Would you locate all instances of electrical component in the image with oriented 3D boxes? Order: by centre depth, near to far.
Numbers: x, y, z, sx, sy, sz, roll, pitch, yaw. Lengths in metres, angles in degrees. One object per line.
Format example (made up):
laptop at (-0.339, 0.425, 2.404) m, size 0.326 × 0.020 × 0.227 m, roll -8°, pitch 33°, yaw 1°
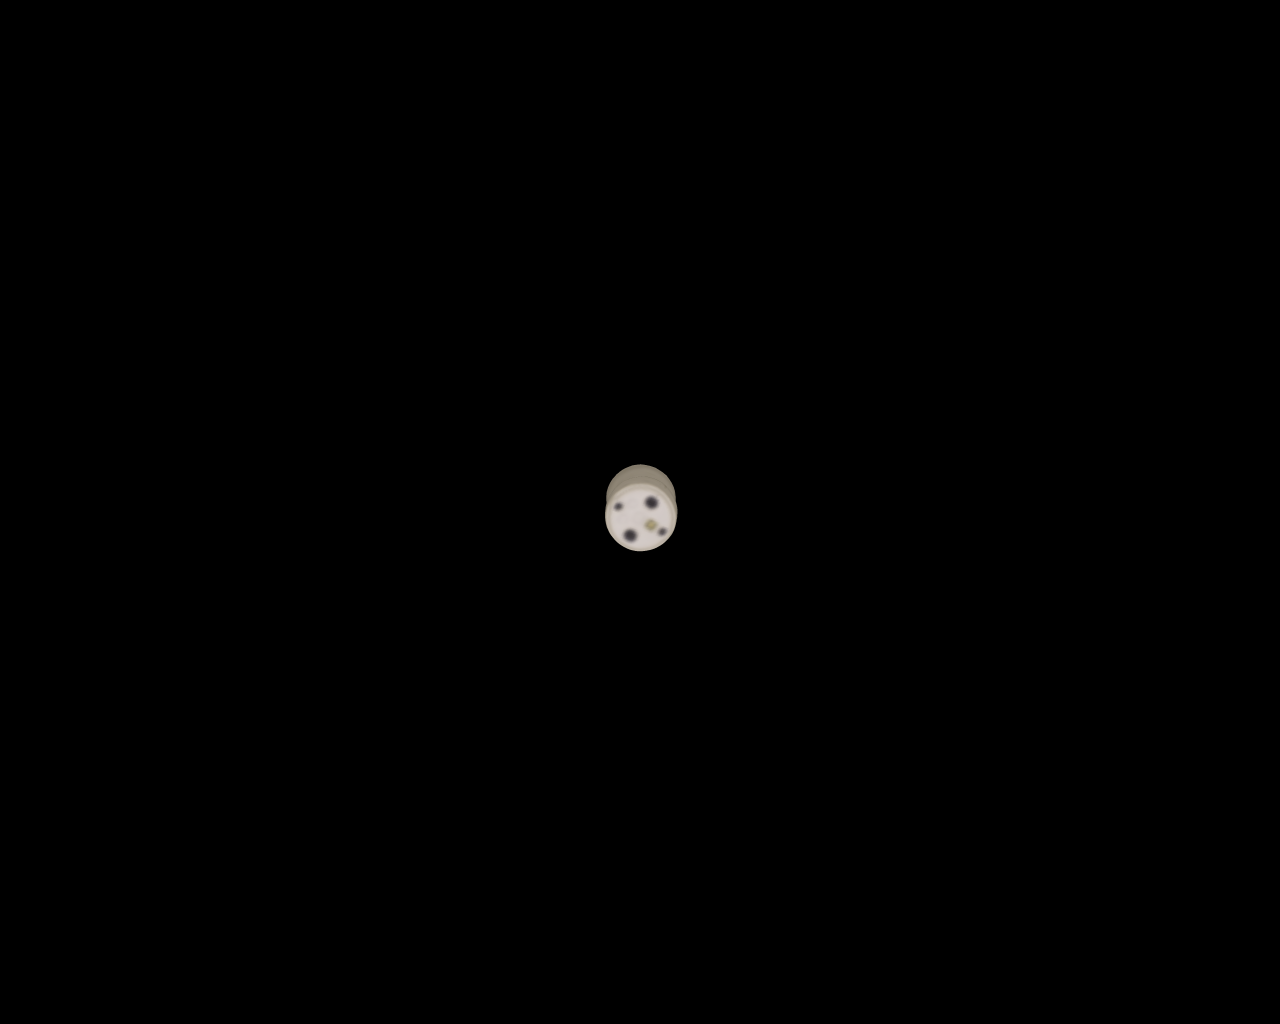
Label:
electrical component at (0.001, -0.003, 0.650) m, size 0.045 × 0.044 × 0.055 m, roll 0°, pitch 13°, yaw 0°
